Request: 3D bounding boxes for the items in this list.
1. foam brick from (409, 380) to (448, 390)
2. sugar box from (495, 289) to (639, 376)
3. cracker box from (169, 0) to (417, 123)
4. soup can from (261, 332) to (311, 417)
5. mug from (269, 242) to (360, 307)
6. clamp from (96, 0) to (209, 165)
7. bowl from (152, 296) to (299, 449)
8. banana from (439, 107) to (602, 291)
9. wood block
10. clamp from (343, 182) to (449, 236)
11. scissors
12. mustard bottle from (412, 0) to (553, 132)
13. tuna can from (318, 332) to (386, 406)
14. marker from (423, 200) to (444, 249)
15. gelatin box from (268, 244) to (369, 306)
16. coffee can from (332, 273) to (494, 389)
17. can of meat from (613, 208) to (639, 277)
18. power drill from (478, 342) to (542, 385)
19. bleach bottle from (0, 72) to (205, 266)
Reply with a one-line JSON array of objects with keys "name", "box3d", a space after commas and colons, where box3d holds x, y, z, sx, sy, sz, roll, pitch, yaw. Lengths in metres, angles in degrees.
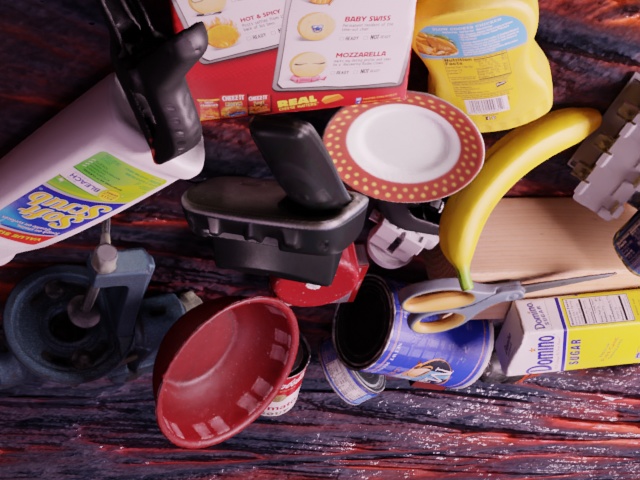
[{"name": "foam brick", "box3d": [0.139, 0.133, 1.239, 0.051, 0.053, 0.078, 8, 141, -27]}, {"name": "sugar box", "box3d": [0.269, 0.091, 1.053, 0.176, 0.048, 0.093, -7, 147, -8]}, {"name": "cracker box", "box3d": [-0.019, -0.176, 0.704, 0.164, 0.072, 0.214, -7, 146, -5]}, {"name": "soup can", "box3d": [-0.051, 0.147, 1.189, 0.068, 0.068, 0.102, -3, 147, -13]}, {"name": "mug", "box3d": [-0.006, 0.001, 0.968, 0.093, 0.081, 0.117, 2, 145, -19]}, {"name": "clamp", "box3d": [-0.117, -0.126, 0.697, 0.036, 0.165, 0.210, -29, 159, -15]}, {"name": "bowl", "box3d": [-0.097, 0.109, 0.975, 0.161, 0.055, 0.162, -27, 136, -31]}, {"name": "banana", "box3d": [0.162, -0.052, 0.926, 0.069, 0.037, 0.198, 39, 91, -31]}, {"name": "wood block", "box3d": [0.217, 0.018, 1.053, 0.205, 0.091, 0.090, -1, 146, -16]}, {"name": "clamp", "box3d": [0.079, -0.060, 0.929, 0.171, 0.039, 0.120, 29, 134, -34]}, {"name": "scissors", "box3d": [0.167, 0.058, 0.996, 0.201, 0.016, 0.096, -1, 148, -12]}, {"name": "mustard bottle", "box3d": [0.113, -0.156, 0.785, 0.096, 0.058, 0.191, -4, 150, 17]}, {"name": "tuna can", "box3d": [0.036, 0.138, 1.185, 0.034, 0.086, 0.086, -30, 143, 24]}, {"name": "marker", "box3d": [0.106, -0.029, 1.013, 0.020, 0.020, 0.121, -2, 146, -14]}, {"name": "gelatin box", "box3d": [-0.003, 0.035, 1.068, 0.089, 0.030, 0.073, -2, 147, -14]}, {"name": "coffee can", "box3d": [0.098, 0.097, 1.126, 0.140, 0.103, 0.103, 14, 139, -34]}, {"name": "can of meat", "box3d": [0.327, -0.017, 0.972, 0.101, 0.057, 0.084, -21, 157, -28]}, {"name": "power drill", "box3d": [0.273, 0.104, 1.195, 0.188, 0.057, 0.184, -32, 164, 30]}, {"name": "bleach bottle", "box3d": [-0.216, -0.037, 0.866, 0.251, 0.068, 0.102, -30, 142, 30]}]
